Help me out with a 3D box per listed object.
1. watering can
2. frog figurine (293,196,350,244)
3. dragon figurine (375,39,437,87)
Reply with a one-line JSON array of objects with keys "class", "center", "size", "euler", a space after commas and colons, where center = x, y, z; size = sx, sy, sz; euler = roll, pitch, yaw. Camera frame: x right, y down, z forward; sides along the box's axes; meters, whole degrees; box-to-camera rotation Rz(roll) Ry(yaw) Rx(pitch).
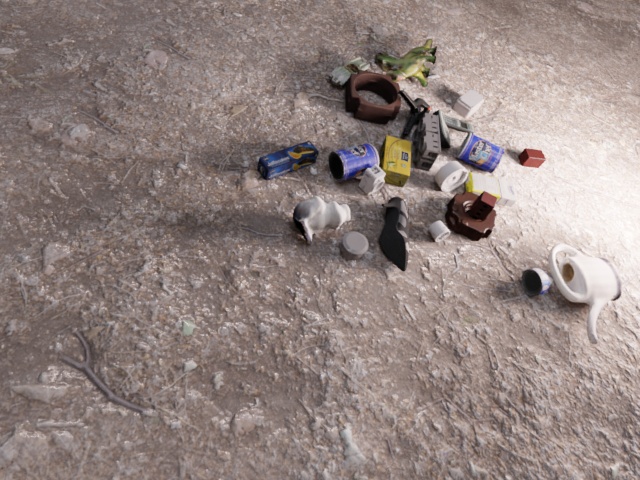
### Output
[{"class": "watering can", "center": [0.852, 0.161, 1.625], "size": [0.224, 0.101, 0.355], "euler": [1, 55, -17]}, {"class": "frog figurine", "center": [0.005, -0.077, 1.526], "size": [0.160, 0.134, 0.124], "euler": [-33, 39, -12]}, {"class": "dragon figurine", "center": [0.354, -0.758, 2.150], "size": [0.243, 0.119, 0.421], "euler": [11, 44, 1]}]
